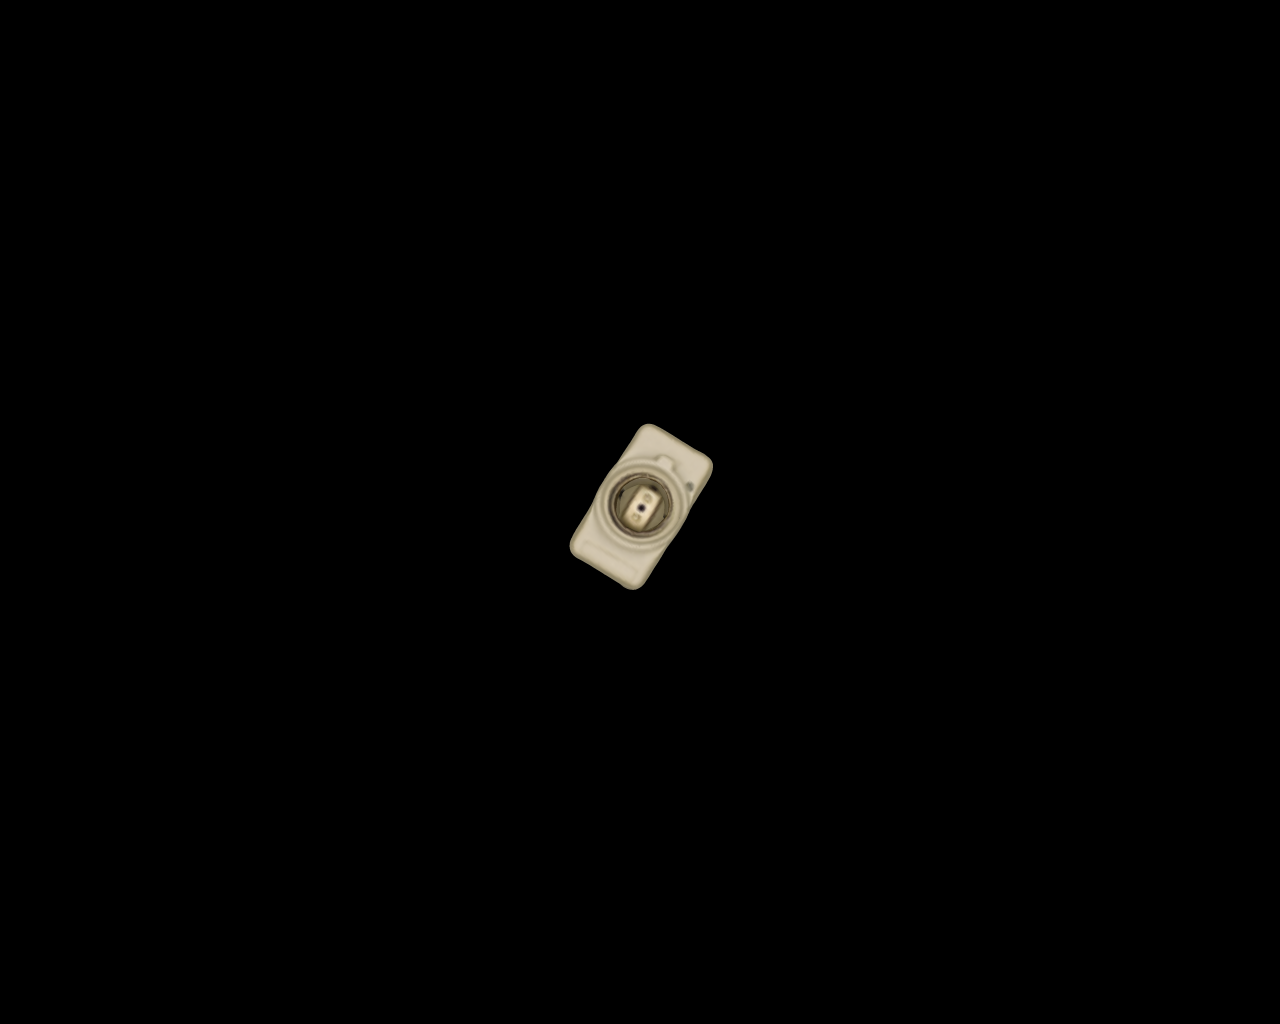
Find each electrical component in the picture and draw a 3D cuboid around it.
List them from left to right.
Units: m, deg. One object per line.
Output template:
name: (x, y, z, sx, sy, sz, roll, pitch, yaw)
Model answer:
electrical component: (0.001, -0.003, 0.650, 0.050, 0.089, 0.055, 32, -4, 2)
